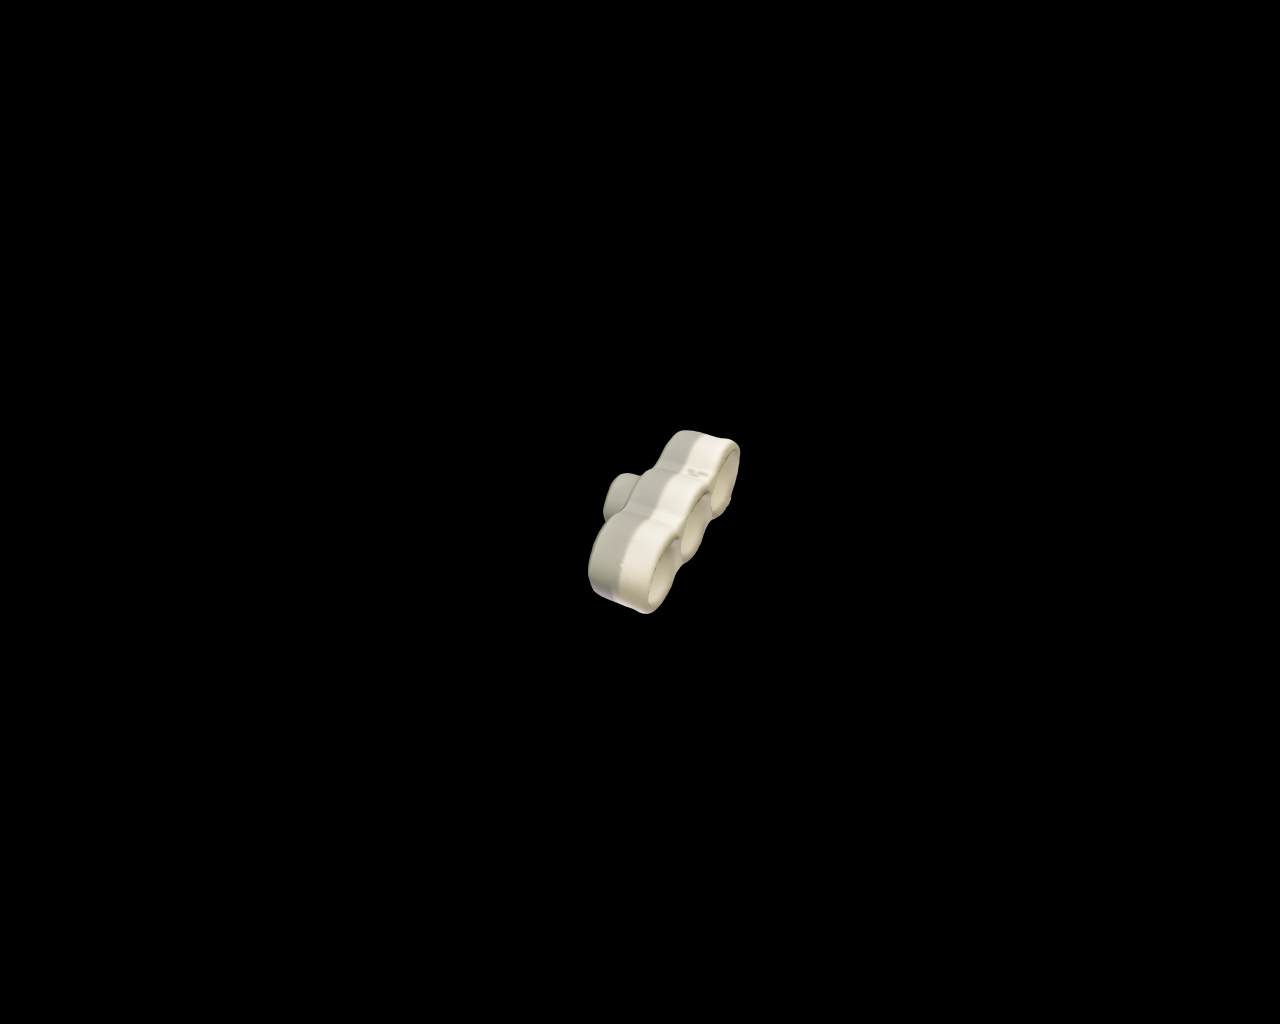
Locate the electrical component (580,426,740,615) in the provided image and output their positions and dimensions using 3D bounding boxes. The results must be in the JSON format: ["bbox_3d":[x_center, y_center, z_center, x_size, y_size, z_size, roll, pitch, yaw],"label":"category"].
[{"bbox_3d":[0.001,-0.003,0.650,0.074,0.052,0.138,19,46,19],"label":"electrical component"}]
